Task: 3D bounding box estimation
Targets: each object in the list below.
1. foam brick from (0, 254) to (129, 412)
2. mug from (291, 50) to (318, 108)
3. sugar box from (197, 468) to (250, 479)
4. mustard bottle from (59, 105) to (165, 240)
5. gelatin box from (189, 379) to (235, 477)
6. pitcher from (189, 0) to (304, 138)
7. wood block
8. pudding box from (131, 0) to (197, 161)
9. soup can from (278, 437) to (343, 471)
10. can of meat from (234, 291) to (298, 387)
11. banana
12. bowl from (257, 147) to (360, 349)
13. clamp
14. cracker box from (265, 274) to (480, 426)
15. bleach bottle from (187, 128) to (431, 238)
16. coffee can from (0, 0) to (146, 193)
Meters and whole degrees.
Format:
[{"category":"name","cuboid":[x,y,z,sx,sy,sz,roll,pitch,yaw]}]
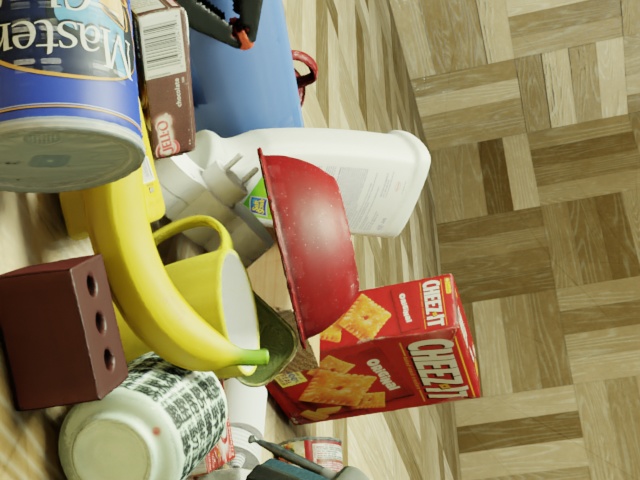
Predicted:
[{"category":"foam brick","cuboid":[-0.148,0.051,0.610,0.053,0.051,0.078,-43,122,-77]},{"category":"mug","cuboid":[-0.060,-0.166,1.086,0.081,0.117,0.093,51,35,-58]},{"category":"sugar box","cuboid":[-0.056,0.251,0.917,0.176,0.048,0.093,44,38,-66]},{"category":"mustard bottle","cuboid":[-0.153,-0.100,0.702,0.096,0.058,0.191,-38,117,-73]},{"category":"gelatin box","cuboid":[-0.096,0.138,0.849,0.073,0.030,0.089,9,72,-78]},{"category":"pitcher","cuboid":[-0.096,-0.179,0.925,0.145,0.149,0.243,-110,-175,-54]},{"category":"wood block","cuboid":[-0.052,0.021,1.015,0.090,0.091,0.206,68,16,-45]},{"category":"pudding box","cuboid":[-0.124,-0.127,0.771,0.090,0.039,0.113,47,-36,48]},{"category":"soup can","cuboid":[-0.007,0.258,1.089,0.068,0.068,0.102,56,27,-64]},{"category":"can of meat","cuboid":[-0.071,0.064,0.839,0.102,0.057,0.084,44,-7,-5]},{"category":"banana","cuboid":[-0.104,0.007,0.657,0.037,0.069,0.198,1,-60,62]},{"category":"bowl","cuboid":[-0.005,0.001,0.831,0.162,0.055,0.162,168,-90,-88]},{"category":"clamp","cuboid":[-0.107,-0.223,0.788,0.036,0.164,0.210,-114,-177,-47]},{"category":"cracker box","cuboid":[0.049,0.122,1.111,0.164,0.214,0.072,64,19,-54]},{"category":"bleach bottle","cuboid":[-0.027,-0.059,0.932,0.068,0.250,0.103,46,-57,48]},{"category":"coffee can","cuboid":[-0.154,-0.108,0.590,0.102,0.103,0.140,43,39,-72]}]
